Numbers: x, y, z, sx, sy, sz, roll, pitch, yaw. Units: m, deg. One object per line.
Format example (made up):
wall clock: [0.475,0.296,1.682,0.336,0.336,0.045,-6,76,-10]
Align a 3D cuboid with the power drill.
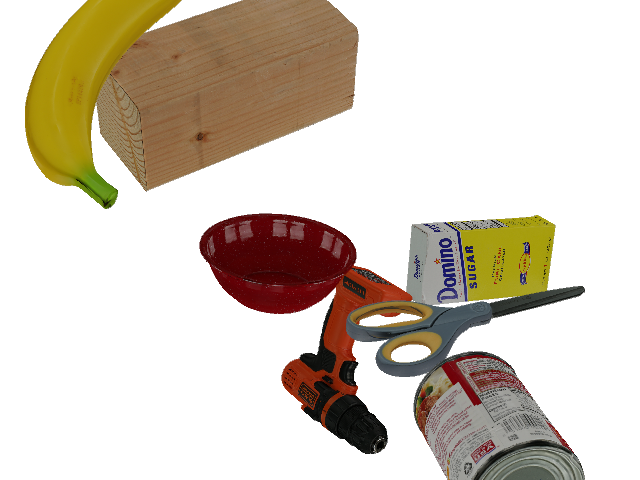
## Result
power drill: [0.039,0.135,1.251,0.057,0.188,0.185,13,13,-42]

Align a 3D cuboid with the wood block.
wood block: [-0.078,-0.134,0.905,0.205,0.091,0.090,-24,53,-24]

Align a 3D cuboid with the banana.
banana: [-0.127,-0.101,0.622,0.069,0.197,0.037,17,-33,-7]

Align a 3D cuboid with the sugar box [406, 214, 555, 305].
sugar box: [0.192,0.023,1.278,0.176,0.093,0.048,-6,20,-23]

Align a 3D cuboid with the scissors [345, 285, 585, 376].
scissors: [0.122,0.070,0.845,0.201,0.016,0.096,-3,32,-1]

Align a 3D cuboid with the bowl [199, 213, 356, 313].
bowl: [-0.045,0.030,1.102,0.162,0.055,0.162,4,27,-2]

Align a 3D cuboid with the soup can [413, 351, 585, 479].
soup can: [0.099,0.116,0.603,0.068,0.068,0.102,0,22,-12]
